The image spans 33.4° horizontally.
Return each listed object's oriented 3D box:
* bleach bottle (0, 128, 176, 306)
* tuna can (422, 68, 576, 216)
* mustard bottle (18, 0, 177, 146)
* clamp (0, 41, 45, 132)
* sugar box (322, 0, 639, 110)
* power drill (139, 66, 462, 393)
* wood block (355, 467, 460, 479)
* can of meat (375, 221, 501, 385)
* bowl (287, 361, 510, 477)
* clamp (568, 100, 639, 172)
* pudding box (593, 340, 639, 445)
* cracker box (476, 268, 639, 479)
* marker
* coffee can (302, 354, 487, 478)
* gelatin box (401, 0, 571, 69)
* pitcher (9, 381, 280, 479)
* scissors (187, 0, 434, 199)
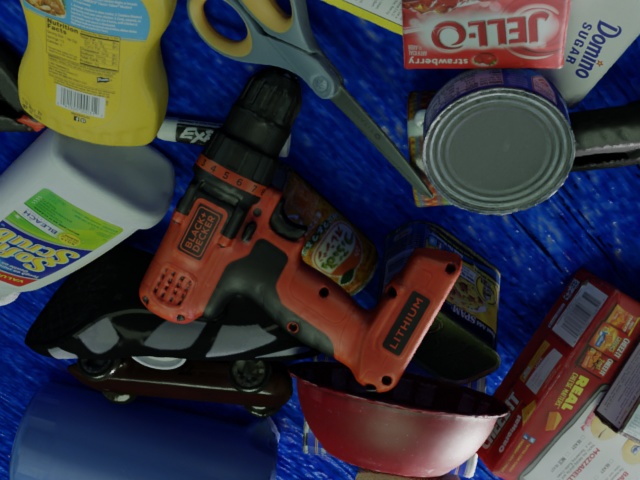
[{"bbox_3d":[-0.220,-0.004,0.830,0.102,0.068,0.251,32,138,-24],"label":"bleach bottle"},{"bbox_3d":[0.101,-0.058,0.613,0.086,0.033,0.086,3,128,3],"label":"tuna can"},{"bbox_3d":[-0.137,-0.145,0.652,0.096,0.058,0.192,17,139,1],"label":"mustard bottle"},{"bbox_3d":[-0.272,-0.117,0.730,0.171,0.039,0.120,35,134,-24],"label":"clamp"},{"bbox_3d":[0.094,-0.148,0.606,0.176,0.048,0.093,20,139,-15],"label":"sugar box"},{"bbox_3d":[-0.005,0.001,0.707,0.187,0.057,0.184,28,98,3],"label":"power drill"},{"bbox_3d":[0.073,0.242,0.939,0.091,0.090,0.206,8,175,5],"label":"wood block"},{"bbox_3d":[0.088,0.045,0.794,0.102,0.084,0.058,35,134,-25],"label":"can of meat"},{"bbox_3d":[0.052,0.131,0.767,0.162,0.055,0.162,9,-179,0],"label":"bowl"},{"bbox_3d":[0.200,-0.067,0.635,0.210,0.036,0.164,-6,173,28],"label":"clamp"},{"bbox_3d":[0.262,0.100,0.754,0.090,0.039,0.113,28,96,-20],"label":"pudding box"},{"bbox_3d":[0.245,0.142,0.822,0.213,0.072,0.164,29,98,-20],"label":"cracker box"},{"bbox_3d":[-0.081,-0.075,0.748,0.121,0.020,0.020,8,139,4],"label":"marker"},{"bbox_3d":[0.062,0.137,0.890,0.140,0.102,0.103,7,139,5],"label":"coffee can"},{"bbox_3d":[0.089,-0.127,0.571,0.089,0.030,0.073,2,140,8],"label":"gelatin box"},{"bbox_3d":[-0.167,0.228,1.022,0.243,0.149,0.145,16,144,0],"label":"pitcher"},{"bbox_3d":[-0.014,-0.098,0.658,0.096,0.016,0.201,-17,110,44],"label":"scissors"}]
